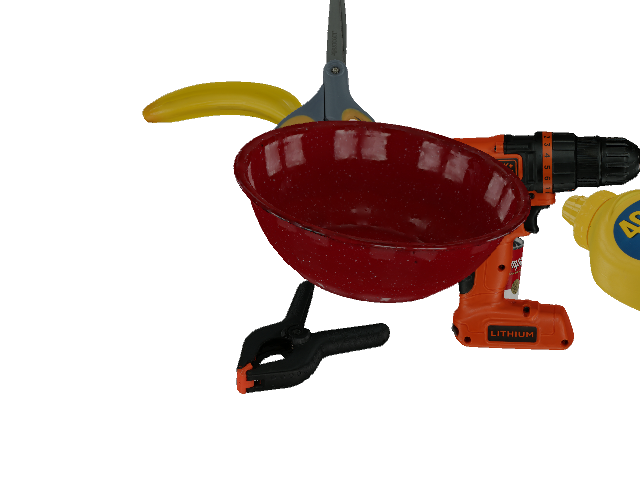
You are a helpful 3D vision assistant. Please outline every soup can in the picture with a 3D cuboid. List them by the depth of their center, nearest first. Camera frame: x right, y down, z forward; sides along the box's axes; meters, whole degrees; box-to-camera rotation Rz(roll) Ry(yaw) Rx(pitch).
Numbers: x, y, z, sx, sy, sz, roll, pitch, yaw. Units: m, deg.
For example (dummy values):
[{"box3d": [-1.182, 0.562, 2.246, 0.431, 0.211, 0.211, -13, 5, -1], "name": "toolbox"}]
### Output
[{"box3d": [0.203, 0.047, 1.268, 0.068, 0.102, 0.068, 3, 15, -1], "name": "soup can"}]

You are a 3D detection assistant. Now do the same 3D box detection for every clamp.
[{"box3d": [-0.027, 0.098, 1.097, 0.171, 0.039, 0.120, -22, 37, -33], "name": "clamp"}]

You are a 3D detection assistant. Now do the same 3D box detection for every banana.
[{"box3d": [-0.097, -0.147, 1.169, 0.198, 0.037, 0.069, 9, 45, 18], "name": "banana"}]

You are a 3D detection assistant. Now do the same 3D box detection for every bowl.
[{"box3d": [0.031, -0.012, 0.589, 0.162, 0.055, 0.162, 6, 27, -3], "name": "bowl"}]

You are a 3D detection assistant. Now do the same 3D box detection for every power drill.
[{"box3d": [0.182, -0.001, 0.925, 0.184, 0.188, 0.057, 1, 13, 14], "name": "power drill"}]

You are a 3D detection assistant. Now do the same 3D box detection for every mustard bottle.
[{"box3d": [0.224, 0.014, 0.651, 0.096, 0.058, 0.192, -26, 36, -27], "name": "mustard bottle"}]

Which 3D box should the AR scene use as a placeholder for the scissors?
[{"box3d": [-0.006, -0.118, 0.819, 0.096, 0.202, 0.016, -13, -30, -6], "name": "scissors"}]
